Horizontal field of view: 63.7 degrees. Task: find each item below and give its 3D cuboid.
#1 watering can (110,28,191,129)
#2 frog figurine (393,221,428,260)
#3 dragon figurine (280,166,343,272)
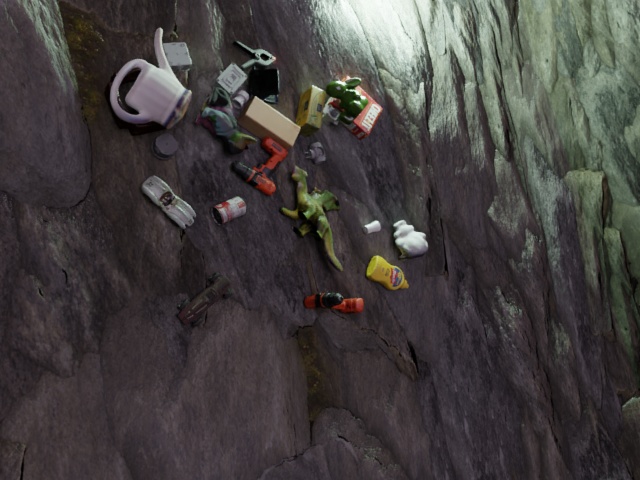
[{"bbox_3d":[-0.504,-0.493,1.615,0.222,0.103,0.354,32,63,-22],"label":"watering can"},{"bbox_3d":[0.372,-0.004,2.120,0.138,0.123,0.159,-13,97,-14],"label":"frog figurine"},{"bbox_3d":[0.006,-0.097,1.933,0.407,0.121,0.247,52,50,-11],"label":"dragon figurine"}]
